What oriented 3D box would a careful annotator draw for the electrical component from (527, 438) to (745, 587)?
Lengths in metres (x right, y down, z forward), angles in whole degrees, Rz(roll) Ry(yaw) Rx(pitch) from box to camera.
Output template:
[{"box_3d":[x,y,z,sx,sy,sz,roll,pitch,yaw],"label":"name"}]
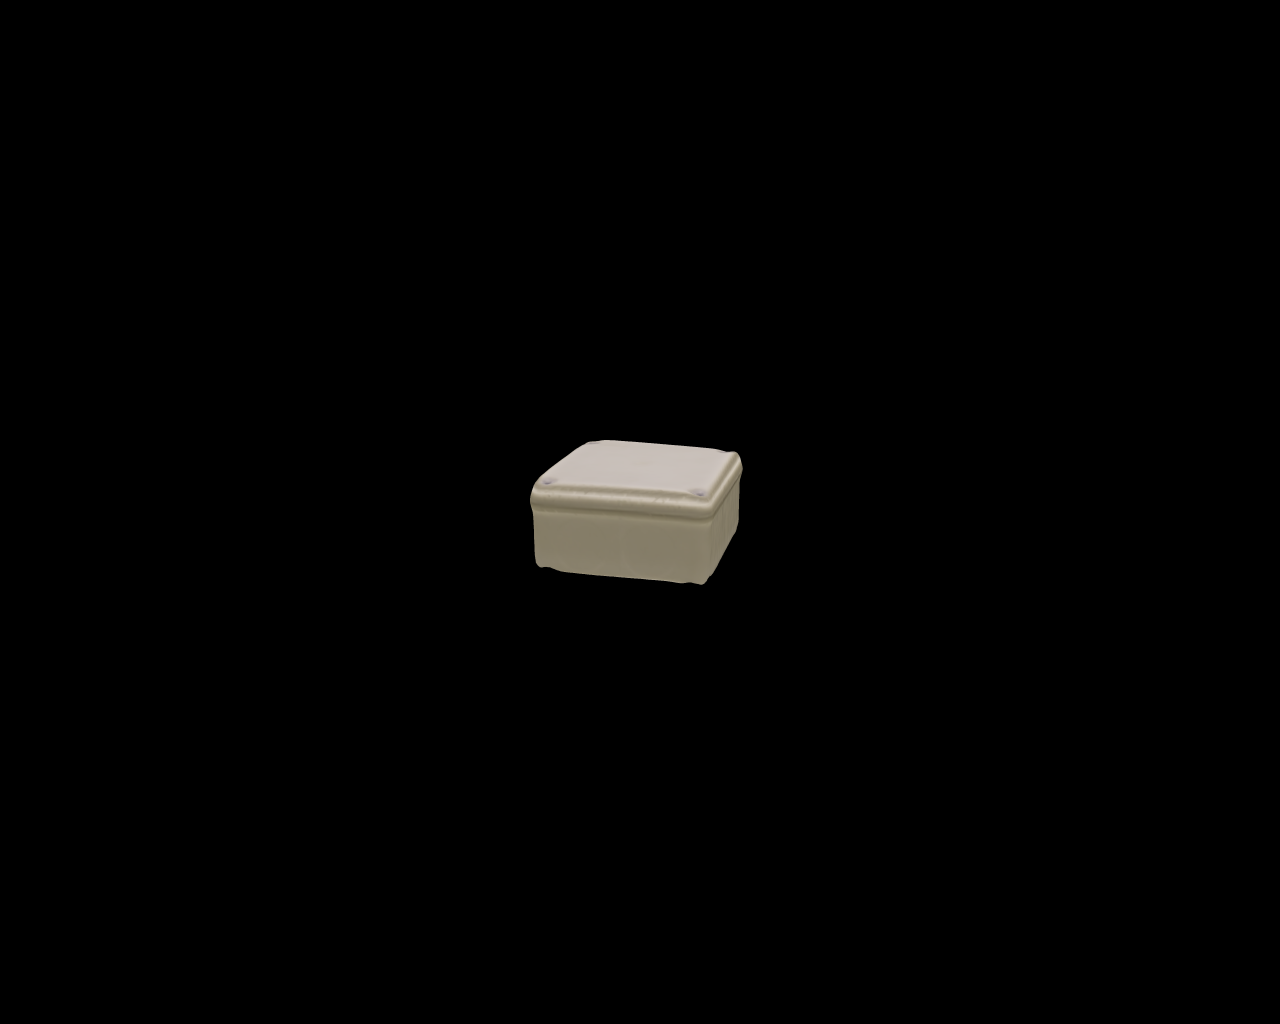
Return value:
[{"box_3d":[0.001,-0.003,0.650,0.109,0.056,0.109,5,19,15],"label":"electrical component"}]
